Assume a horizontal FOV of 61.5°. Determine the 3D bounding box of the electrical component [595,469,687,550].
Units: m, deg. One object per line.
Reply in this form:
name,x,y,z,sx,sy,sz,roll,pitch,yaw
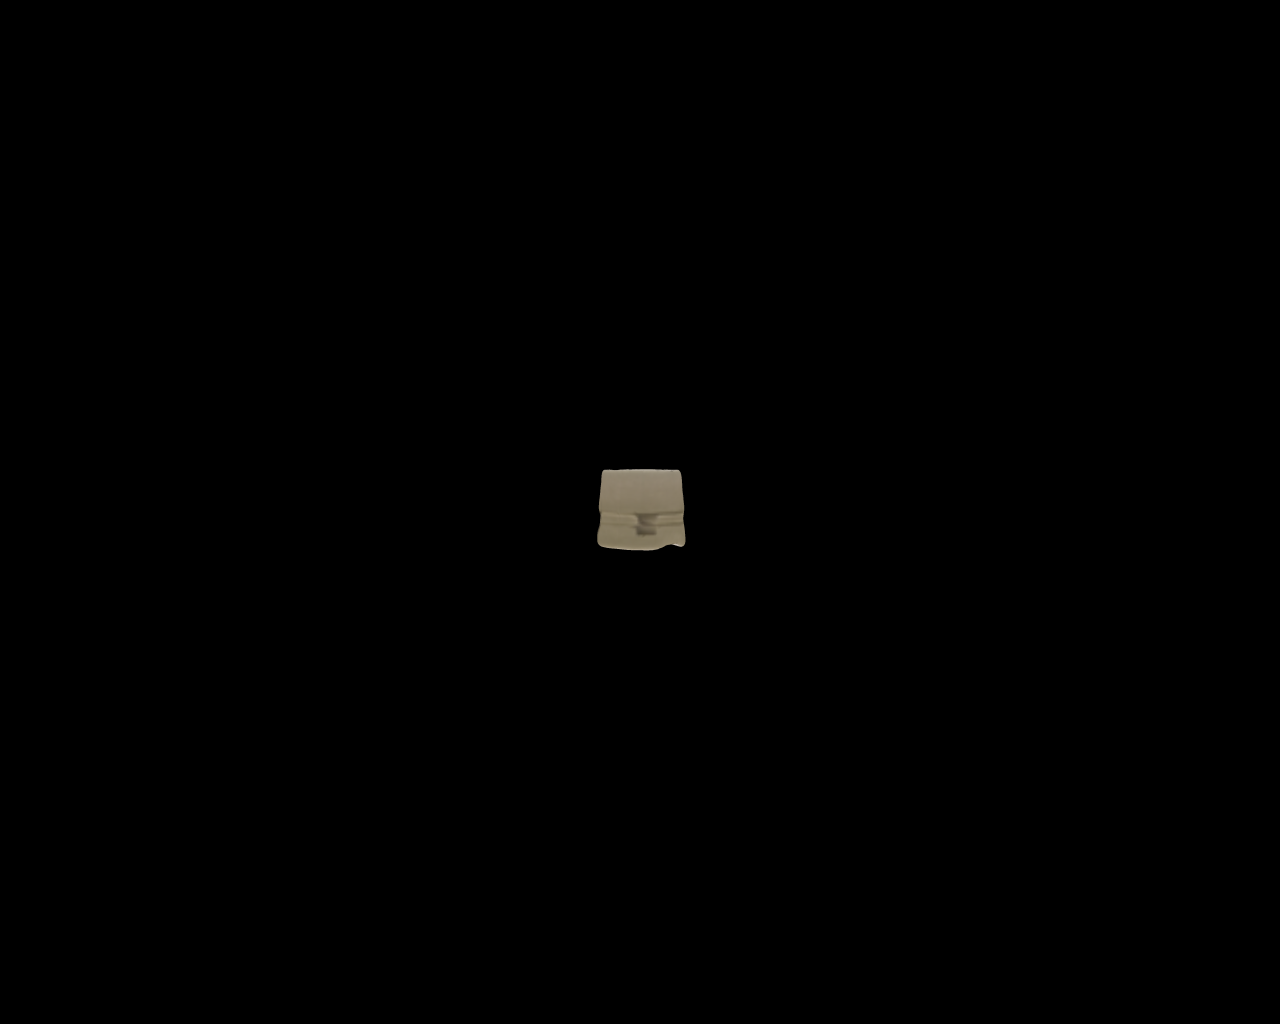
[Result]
electrical component,0.001,-0.003,0.650,0.055,0.047,0.055,0,2,0
